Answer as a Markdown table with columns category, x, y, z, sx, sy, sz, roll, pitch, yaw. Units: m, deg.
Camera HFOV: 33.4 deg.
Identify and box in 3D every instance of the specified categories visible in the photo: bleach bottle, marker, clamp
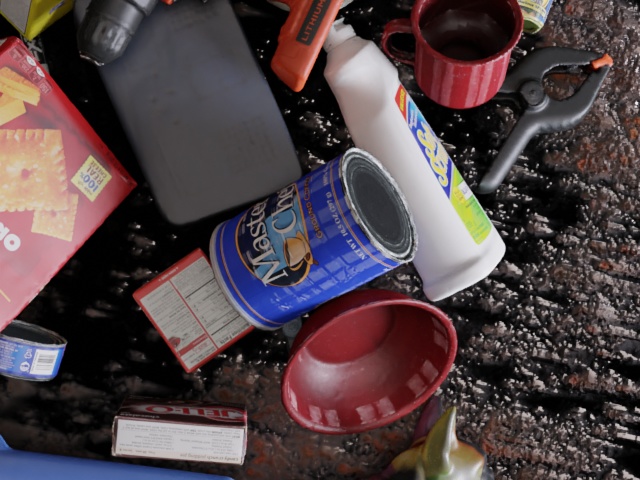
| category | x | y | z | sx | sy | sz | roll | pitch | yaw |
| --- | --- | --- | --- | --- | --- | --- | --- | --- | --- |
| bleach bottle | 0.069 | -0.077 | 0.929 | 0.068 | 0.102 | 0.251 | -29 | 94 | 26 |
| marker | -0.253 | -0.171 | 0.941 | 0.020 | 0.020 | 0.121 | -13 | 93 | -4 |
| clamp | 0.180 | -0.133 | 0.968 | 0.171 | 0.039 | 0.120 | -34 | 88 | -9 |

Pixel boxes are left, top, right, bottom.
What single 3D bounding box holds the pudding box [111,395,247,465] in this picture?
| category | x | y | z | sx | sy | sz | roll | pitch | yaw |
| --- | --- | --- | --- | --- | --- | --- | --- | --- | --- |
| pudding box | -0.119 | 0.164 | 0.925 | 0.113 | 0.090 | 0.039 | 3 | 92 | -4 |

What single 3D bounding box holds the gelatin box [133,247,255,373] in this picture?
| category | x | y | z | sx | sy | sz | roll | pitch | yaw |
| --- | --- | --- | --- | --- | --- | --- | --- | --- | --- |
| gelatin box | -0.112 | 0.063 | 0.953 | 0.073 | 0.030 | 0.089 | -35 | 94 | -4 |

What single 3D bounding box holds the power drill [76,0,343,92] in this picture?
| category | x | y | z | sx | sy | sz | roll | pitch | yaw |
| --- | --- | --- | --- | --- | --- | --- | --- | --- | --- |
| power drill | -0.083 | -0.194 | 0.863 | 0.187 | 0.057 | 0.184 | 26 | 87 | -5 |

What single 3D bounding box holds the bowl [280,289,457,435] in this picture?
| category | x | y | z | sx | sy | sz | roll | pitch | yaw |
| --- | --- | --- | --- | --- | --- | --- | --- | --- | --- |
| bowl | 0.035 | 0.096 | 0.931 | 0.162 | 0.055 | 0.162 | -12 | 132 | -14 |

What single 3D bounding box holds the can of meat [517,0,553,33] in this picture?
| category | x | y | z | sx | sy | sz | roll | pitch | yaw |
| --- | --- | --- | --- | --- | --- | --- | --- | --- | --- |
| can of meat | 0.166 | -0.243 | 0.955 | 0.102 | 0.057 | 0.084 | 21 | 92 | -5 |

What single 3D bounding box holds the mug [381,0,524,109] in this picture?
| category | x | y | z | sx | sy | sz | roll | pitch | yaw |
| --- | --- | --- | --- | --- | --- | --- | --- | --- | --- |
| mug | 0.111 | -0.167 | 0.919 | 0.117 | 0.081 | 0.093 | 3 | 66 | 4 |

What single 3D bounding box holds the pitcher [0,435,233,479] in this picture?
| category | x | y | z | sx | sy | sz | roll | pitch | yaw |
| --- | --- | --- | --- | --- | --- | --- | --- | --- | --- |
| pitcher | -0.194 | 0.259 | 0.905 | 0.242 | 0.145 | 0.149 | 6 | 122 | -8 |

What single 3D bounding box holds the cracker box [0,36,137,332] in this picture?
| category | x | y | z | sx | sy | sz | roll | pitch | yaw |
| --- | --- | --- | --- | --- | --- | --- | --- | --- | --- |
| cracker box | -0.272 | -0.033 | 0.848 | 0.213 | 0.072 | 0.164 | -52 | 123 | -29 |

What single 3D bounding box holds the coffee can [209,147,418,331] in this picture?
| category | x | y | z | sx | sy | sz | roll | pitch | yaw |
| --- | --- | --- | --- | --- | --- | --- | --- | --- | --- |
| coffee can | -0.006 | 0.001 | 0.878 | 0.140 | 0.102 | 0.103 | -29 | 94 | 27 |

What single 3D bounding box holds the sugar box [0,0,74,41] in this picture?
| category | x | y | z | sx | sy | sz | roll | pitch | yaw |
| --- | --- | --- | --- | --- | --- | --- | --- | --- | --- |
| sugar box | -0.204 | -0.237 | 0.855 | 0.048 | 0.176 | 0.093 | 46 | 64 | -4 |

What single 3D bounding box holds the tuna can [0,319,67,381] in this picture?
| category | x | y | z | sx | sy | sz | roll | pitch | yaw |
| --- | --- | --- | --- | --- | --- | --- | --- | --- | --- |
| tuna can | -0.263 | 0.092 | 0.914 | 0.086 | 0.086 | 0.034 | 17 | 91 | -5 |

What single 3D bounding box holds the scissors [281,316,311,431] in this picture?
| category | x | y | z | sx | sy | sz | roll | pitch | yaw |
| --- | --- | --- | --- | --- | --- | --- | --- | --- | --- |
| scissors | -0.044 | 0.069 | 0.966 | 0.096 | 0.016 | 0.202 | 6 | 90 | -3 |
